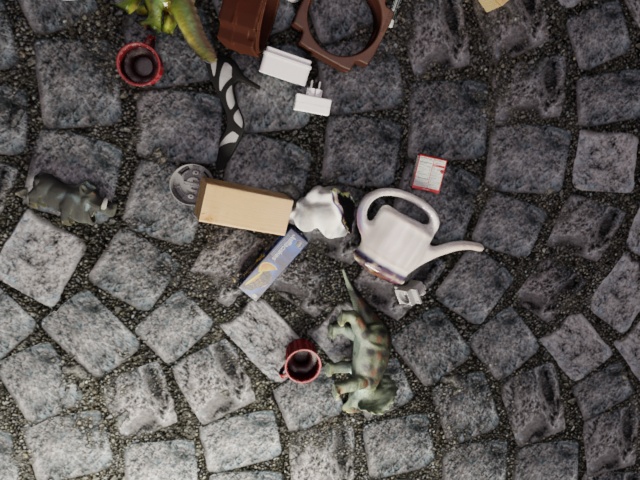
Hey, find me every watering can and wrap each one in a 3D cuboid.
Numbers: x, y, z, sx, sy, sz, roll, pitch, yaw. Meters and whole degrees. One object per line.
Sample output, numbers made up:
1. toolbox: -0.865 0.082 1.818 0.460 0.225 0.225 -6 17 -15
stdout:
1. watering can: 0.231 0.014 1.297 0.346 0.223 0.105 30 7 -12

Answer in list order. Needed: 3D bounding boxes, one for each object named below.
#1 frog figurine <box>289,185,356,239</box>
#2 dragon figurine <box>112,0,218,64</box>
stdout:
1. frog figurine: 0.004 -0.064 1.271 0.158 0.135 0.125 -14 28 33
2. dragon figurine: -0.294 -0.541 1.058 0.414 0.241 0.122 36 13 22
